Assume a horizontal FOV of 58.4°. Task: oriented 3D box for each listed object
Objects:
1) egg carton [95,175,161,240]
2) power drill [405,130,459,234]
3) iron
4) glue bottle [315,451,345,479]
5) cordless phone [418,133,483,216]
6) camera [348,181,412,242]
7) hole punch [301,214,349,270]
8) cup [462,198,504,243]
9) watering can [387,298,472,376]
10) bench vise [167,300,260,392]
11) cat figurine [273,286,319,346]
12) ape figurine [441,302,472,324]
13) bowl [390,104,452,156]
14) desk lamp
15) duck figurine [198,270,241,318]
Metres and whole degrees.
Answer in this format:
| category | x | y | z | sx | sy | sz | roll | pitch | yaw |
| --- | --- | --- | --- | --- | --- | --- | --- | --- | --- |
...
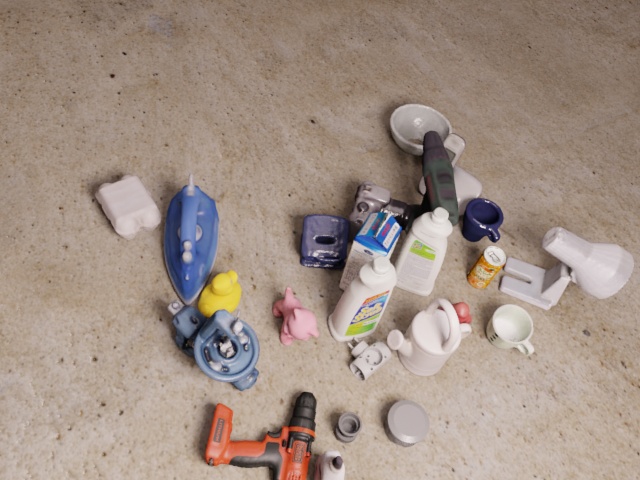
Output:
| category | x | y | z | sx | sy | sz | roll | pitch | yaw |
| --- | --- | --- | --- | --- | --- | --- | --- | --- | --- |
| egg carton | -0.420 | -0.074 | 1.262 | 0.107 | 0.069 | 0.150 | -27 | 64 | -25 |
| power drill | 0.252 | -0.104 | 1.317 | 0.076 | 0.208 | 0.229 | -2 | 56 | -11 |
| iron | -0.272 | -0.008 | 1.199 | 0.119 | 0.141 | 0.258 | 0 | 56 | -10 |
| glue bottle | 0.019 | 0.388 | 0.959 | 0.037 | 0.173 | 0.078 | -1 | 56 | -10 |
| cordless phone | 0.330 | -0.160 | 1.384 | 0.147 | 0.185 | 0.094 | 33 | 57 | 13 |
| camera | 0.141 | -0.063 | 1.335 | 0.137 | 0.101 | 0.143 | 17 | 55 | 2 |
| hole punch | 0.012 | 0.005 | 1.272 | 0.109 | 0.091 | 0.101 | 4 | 55 | -7 |
| cup | 0.382 | -0.028 | 1.357 | 0.092 | 0.095 | 0.117 | -12 | 59 | -18 |
| watering can | 0.217 | 0.188 | 1.119 | 0.173 | 0.194 | 0.100 | -29 | 65 | -26 |
| bench vise | -0.201 | 0.176 | 1.037 | 0.207 | 0.220 | 0.121 | 21 | 55 | 5 |
| cat figurine | -0.047 | 0.153 | 1.143 | 0.067 | 0.118 | 0.127 | -12 | 58 | -17 |
| ape figurine | 0.287 | 0.163 | 1.211 | 0.078 | 0.092 | 0.076 | 4 | 55 | -7 |
| bowl | 0.260 | -0.279 | 1.521 | 0.167 | 0.075 | 0.167 | 5 | 55 | -7 |
| desk lamp | 0.532 | 0.064 | 1.248 | 0.203 | 0.213 | 0.118 | 20 | 55 | 5 |
| duck figurine | -0.204 | 0.105 | 1.167 | 0.077 | 0.086 | 0.105 | 34 | 57 | 14 |
